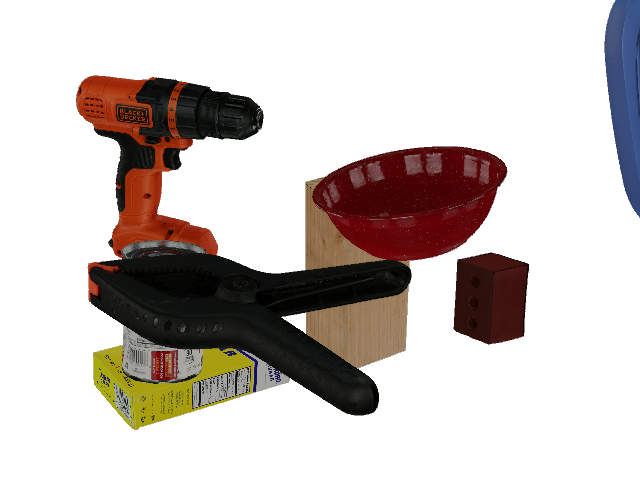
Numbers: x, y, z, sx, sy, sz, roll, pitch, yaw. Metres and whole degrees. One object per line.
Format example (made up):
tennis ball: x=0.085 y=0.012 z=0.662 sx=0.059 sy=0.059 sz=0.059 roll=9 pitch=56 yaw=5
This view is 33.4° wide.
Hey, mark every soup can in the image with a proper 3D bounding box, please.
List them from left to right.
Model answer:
soup can: x=-0.128 y=0.057 z=0.865 sx=0.068 sy=0.102 sz=0.068 roll=3 pitch=15 yaw=-1

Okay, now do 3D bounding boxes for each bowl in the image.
bowl: x=0.077 y=-0.027 z=0.889 sx=0.162 sy=0.055 sz=0.162 roll=-9 pitch=22 yaw=4

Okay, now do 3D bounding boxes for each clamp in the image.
clamp: x=-0.044 y=0.039 z=0.684 sx=0.210 sy=0.036 sz=0.164 roll=12 pitch=26 yaw=14

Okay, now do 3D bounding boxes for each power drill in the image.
power drill: x=-0.141 y=-0.065 z=1.030 sx=0.185 sy=0.188 sz=0.057 roll=10 pitch=30 yaw=17

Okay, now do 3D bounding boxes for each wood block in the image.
wood block: x=0.041 y=0.032 z=1.218 sx=0.090 sy=0.206 sz=0.090 roll=-17 pitch=32 yaw=-28

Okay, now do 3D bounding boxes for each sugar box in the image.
sugar box: x=-0.127 y=0.126 z=1.065 sx=0.175 sy=0.048 sz=0.093 roll=-16 pitch=32 yaw=-31

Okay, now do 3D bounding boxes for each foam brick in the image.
foam brick: x=0.169 y=0.057 z=1.062 sx=0.051 sy=0.078 sz=0.053 roll=-11 pitch=19 yaw=-36

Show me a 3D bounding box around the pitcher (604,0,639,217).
pitcher: x=0.239 y=-0.056 z=0.597 sx=0.149 sy=0.243 sz=0.145 roll=-5 pitch=22 yaw=14
